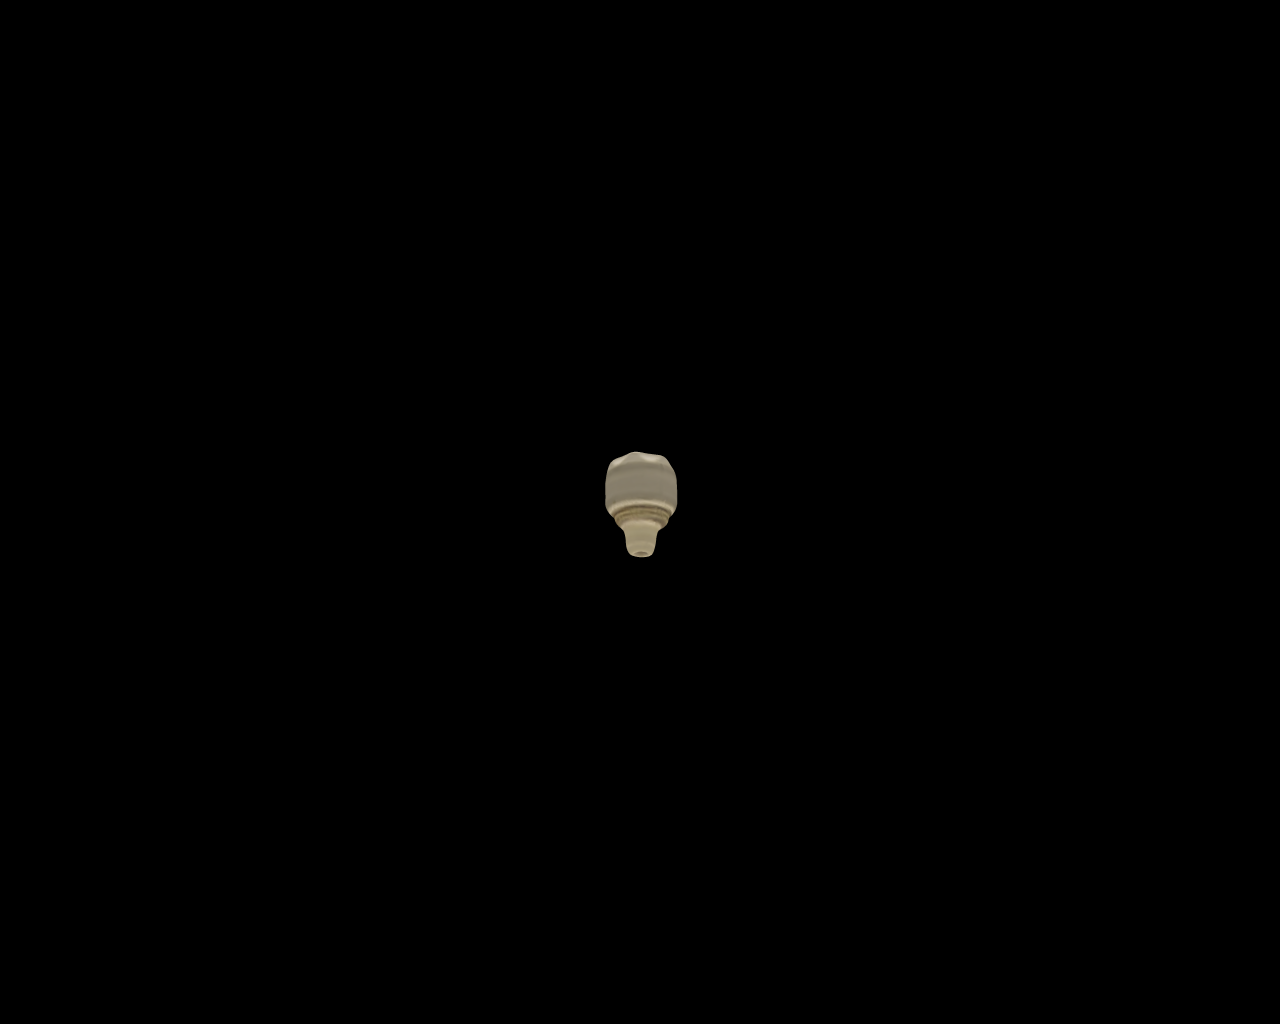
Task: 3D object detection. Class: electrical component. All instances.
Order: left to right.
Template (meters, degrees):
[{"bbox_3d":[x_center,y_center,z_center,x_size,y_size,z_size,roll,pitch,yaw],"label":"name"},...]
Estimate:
[{"bbox_3d":[0.001,-0.003,0.650,0.043,0.062,0.043,0,-21,0],"label":"electrical component"}]
